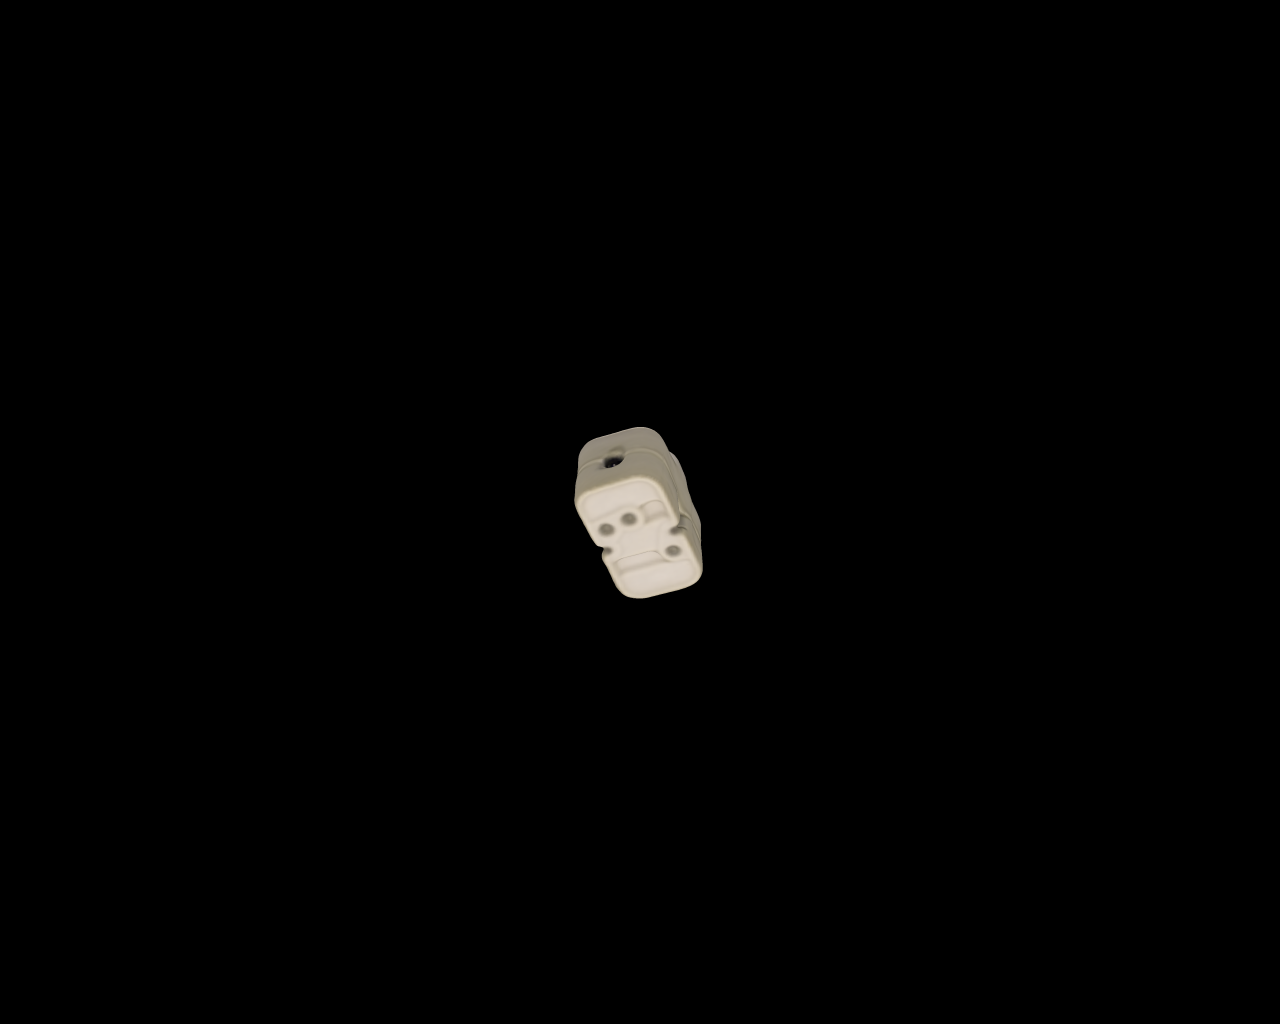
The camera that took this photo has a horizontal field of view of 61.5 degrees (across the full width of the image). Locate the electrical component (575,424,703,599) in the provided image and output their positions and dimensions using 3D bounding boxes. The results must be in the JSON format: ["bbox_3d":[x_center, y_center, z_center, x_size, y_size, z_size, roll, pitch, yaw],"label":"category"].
[{"bbox_3d":[0.001,-0.003,0.650,0.054,0.095,0.059,-16,39,13],"label":"electrical component"}]
